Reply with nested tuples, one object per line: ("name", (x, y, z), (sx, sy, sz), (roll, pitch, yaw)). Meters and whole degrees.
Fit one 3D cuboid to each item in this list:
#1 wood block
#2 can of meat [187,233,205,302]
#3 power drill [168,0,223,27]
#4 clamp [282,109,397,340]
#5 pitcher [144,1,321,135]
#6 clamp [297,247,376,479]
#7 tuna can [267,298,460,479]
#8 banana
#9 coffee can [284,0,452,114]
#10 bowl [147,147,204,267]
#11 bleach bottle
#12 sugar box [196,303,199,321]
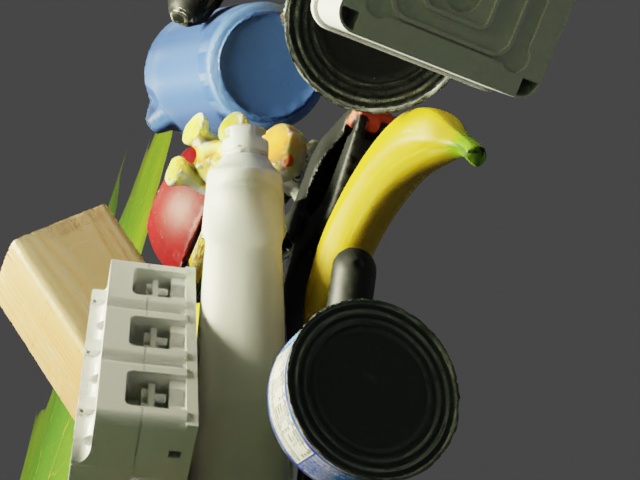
("wood block", (-0.161, 0.088, 0.845), (0.090, 0.206, 0.091), (-27, -15, -38))
("can of meat", (-0.080, 0.016, 0.929), (0.084, 0.057, 0.102), (-67, 17, 10))
("power drill", (-0.060, -0.283, 0.885), (0.184, 0.057, 0.188), (-63, 7, -29))
("clamp", (-0.005, 0.001, 0.736), (0.164, 0.036, 0.210), (-92, 26, -45))
("pitcher", (-0.072, -0.165, 1.001), (0.243, 0.144, 0.149), (-162, 78, -70))
("clamp", (0.004, 0.103, 0.598), (0.120, 0.039, 0.171), (103, 175, -59))
("tuna can", (0.019, 0.073, 0.495), (0.034, 0.086, 0.086), (132, 152, -58))
("banana", (0.033, -0.018, 0.632), (0.198, 0.037, 0.069), (126, 158, -46))
("coffee can", (0.032, -0.146, 0.630), (0.140, 0.102, 0.103), (-89, 23, -64))
("bowl", (-0.122, -0.037, 1.032), (0.162, 0.055, 0.162), (-62, -3, -6))
("bleach bottle", (-0.049, 0.047, 0.669), (0.102, 0.068, 0.251), (109, 162, -75))
("sugar box", (-0.081, 0.141, 0.737), (0.048, 0.093, 0.176), (-13, 53, 23))
